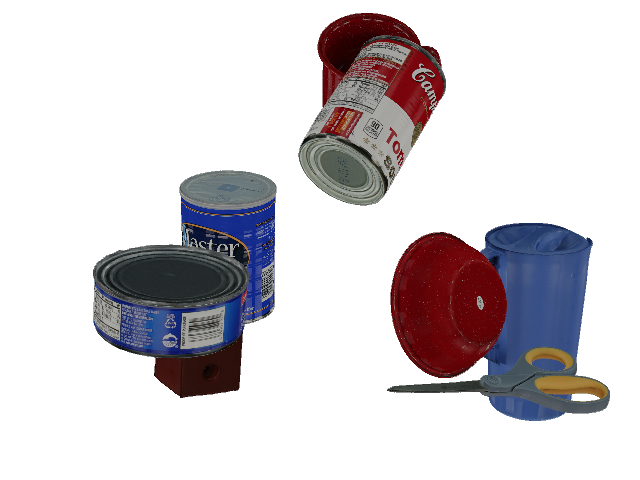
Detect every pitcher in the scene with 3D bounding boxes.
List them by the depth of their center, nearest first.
[{"bbox_3d":[0.267,0.107,1.380,0.149,0.243,0.144,5,18,16],"label":"pitcher"}]

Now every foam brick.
[{"bbox_3d":[-0.094,0.074,0.822,0.052,0.078,0.051,-3,13,-31],"label":"foam brick"}]

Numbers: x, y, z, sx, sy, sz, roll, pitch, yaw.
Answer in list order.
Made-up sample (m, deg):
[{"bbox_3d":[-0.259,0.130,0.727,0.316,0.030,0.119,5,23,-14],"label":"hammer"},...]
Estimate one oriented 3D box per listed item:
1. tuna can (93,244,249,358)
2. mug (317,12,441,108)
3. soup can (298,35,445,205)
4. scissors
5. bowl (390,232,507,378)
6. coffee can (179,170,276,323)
[{"bbox_3d":[-0.083,0.033,0.594,0.086,0.034,0.086,5,20,-2],"label":"tuna can"},{"bbox_3d":[0.055,-0.151,0.986,0.117,0.093,0.081,-12,-37,-10],"label":"mug"},{"bbox_3d":[0.036,-0.083,0.738,0.068,0.102,0.068,23,-30,14],"label":"soup can"},{"bbox_3d":[0.156,0.119,0.950,0.201,0.016,0.096,8,27,-4],"label":"scissors"},{"bbox_3d":[0.152,0.069,1.159,0.161,0.162,0.055,0,-5,-40],"label":"bowl"},{"bbox_3d":[-0.099,0.007,1.154,0.103,0.140,0.103,1,23,-1],"label":"coffee can"}]
